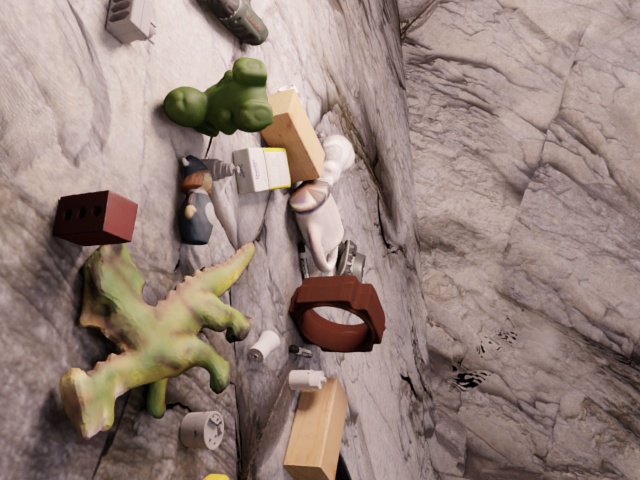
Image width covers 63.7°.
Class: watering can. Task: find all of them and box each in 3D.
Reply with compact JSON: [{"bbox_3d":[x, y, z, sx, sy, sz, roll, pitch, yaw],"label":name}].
[{"bbox_3d":[0.004,-0.068,1.351,0.356,0.104,0.220,-80,154,-56],"label":"watering can"}]

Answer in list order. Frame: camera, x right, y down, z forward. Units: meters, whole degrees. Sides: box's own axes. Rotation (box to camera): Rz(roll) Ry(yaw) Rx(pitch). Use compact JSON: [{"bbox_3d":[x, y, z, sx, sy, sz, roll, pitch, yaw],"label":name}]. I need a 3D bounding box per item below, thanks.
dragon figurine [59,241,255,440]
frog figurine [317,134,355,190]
[{"bbox_3d":[-0.218,0.087,0.721,0.238,0.121,0.420,56,33,-35],"label":"dragon figurine"},{"bbox_3d":[0.042,-0.219,1.475,0.134,0.123,0.163,90,-2,-48],"label":"frog figurine"}]
